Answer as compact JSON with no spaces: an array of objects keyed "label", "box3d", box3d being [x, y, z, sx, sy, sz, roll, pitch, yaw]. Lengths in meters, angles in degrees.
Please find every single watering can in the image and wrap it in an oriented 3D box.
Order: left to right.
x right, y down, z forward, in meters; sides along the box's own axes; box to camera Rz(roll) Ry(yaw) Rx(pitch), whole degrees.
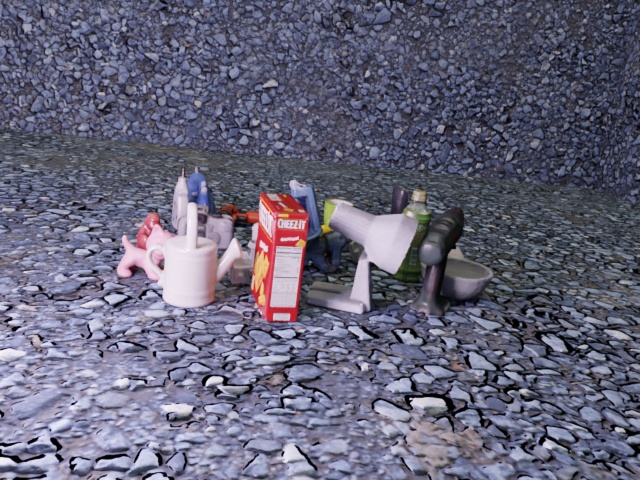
[{"label":"watering can","box3d":[-0.240,0.023,1.106,0.173,0.194,0.100,-3,18,-32]}]

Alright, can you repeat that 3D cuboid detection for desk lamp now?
[{"label":"desk lamp","box3d":[0.086,0.036,1.169,0.203,0.213,0.118,9,15,7]}]

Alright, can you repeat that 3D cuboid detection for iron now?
[{"label":"iron","box3d":[-0.358,-0.131,1.717,0.119,0.141,0.257,1,16,-22]}]

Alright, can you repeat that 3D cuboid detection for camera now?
[{"label":"camera","box3d":[-0.295,-0.043,1.503,0.143,0.101,0.136,5,15,-8]}]

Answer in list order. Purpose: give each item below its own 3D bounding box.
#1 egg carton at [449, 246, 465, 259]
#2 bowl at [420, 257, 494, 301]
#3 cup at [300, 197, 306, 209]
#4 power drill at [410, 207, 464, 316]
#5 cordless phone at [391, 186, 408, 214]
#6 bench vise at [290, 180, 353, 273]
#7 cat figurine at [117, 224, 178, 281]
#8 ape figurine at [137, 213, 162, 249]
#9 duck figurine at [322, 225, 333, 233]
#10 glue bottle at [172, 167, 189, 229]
[{"label":"egg carton","box3d":[0.317,0.056,1.475,0.107,0.069,0.150,8,15,2]},{"label":"bowl","box3d":[0.309,0.095,1.320,0.167,0.075,0.167,7,15,-2]},{"label":"cup","box3d":[-0.075,-0.087,1.775,0.091,0.095,0.117,6,15,-5]},{"label":"power drill","box3d":[0.254,0.045,1.223,0.075,0.208,0.230,13,16,21]},{"label":"cordless phone","box3d":[0.198,-0.073,1.672,0.147,0.185,0.094,20,20,39]},{"label":"bench vise","box3d":[-0.023,-0.035,1.368,0.208,0.220,0.121,-6,20,-40]},{"label":"cat figurine","box3d":[-0.358,0.020,1.213,0.128,0.118,0.067,6,15,-4]},{"label":"ape figurine","box3d":[-0.406,-0.020,1.383,0.078,0.092,0.075,-8,21,-43]},{"label":"duck figurine","box3d":[0.014,0.005,1.493,0.078,0.086,0.104,-7,20,-41]},{"label":"glue bottle","box3d":[-0.385,-0.117,1.594,0.037,0.173,0.078,-1,17,-26]}]
